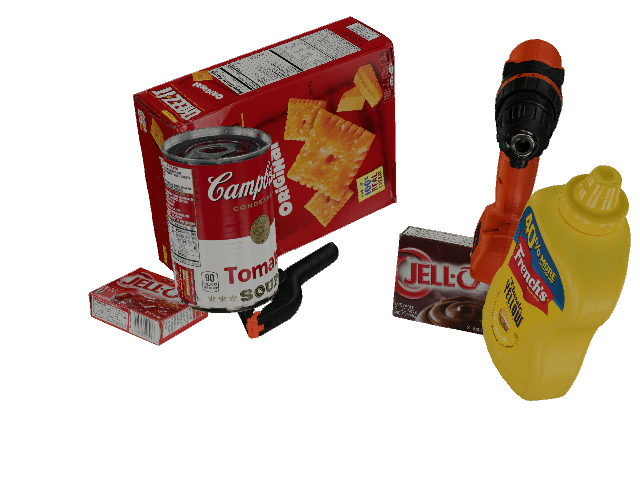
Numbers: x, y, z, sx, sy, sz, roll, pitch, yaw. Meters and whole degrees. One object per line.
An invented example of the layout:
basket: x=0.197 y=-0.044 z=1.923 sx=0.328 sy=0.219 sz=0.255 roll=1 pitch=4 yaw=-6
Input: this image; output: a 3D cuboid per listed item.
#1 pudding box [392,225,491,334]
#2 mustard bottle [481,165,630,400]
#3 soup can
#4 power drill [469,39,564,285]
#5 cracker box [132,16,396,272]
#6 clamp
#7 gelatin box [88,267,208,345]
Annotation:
pudding box: x=0.132 y=0.040 z=1.071 sx=0.114 sy=0.090 sz=0.039 roll=10 pitch=22 yaw=17
mustard bottle: x=0.159 y=0.020 z=0.707 sx=0.058 sy=0.096 sz=0.192 roll=-4 pitch=-37 yaw=-12
soup can: x=-0.062 y=-0.014 z=0.672 sx=0.068 sy=0.102 sz=0.068 roll=-2 pitch=22 yaw=1
power drill: x=0.165 y=-0.057 z=0.893 sx=0.057 sy=0.188 sz=0.184 roll=12 pitch=32 yaw=10
cracker box: x=-0.036 y=-0.072 z=0.887 sx=0.213 sy=0.164 sz=0.072 roll=-25 pitch=42 yaw=-27
clamp: x=-0.044 y=0.048 z=1.254 sx=0.120 sy=0.039 sz=0.171 roll=-3 pitch=40 yaw=10
gelatin box: x=-0.162 y=0.060 z=1.011 sx=0.089 sy=0.030 sz=0.073 roll=19 pitch=28 yaw=28
